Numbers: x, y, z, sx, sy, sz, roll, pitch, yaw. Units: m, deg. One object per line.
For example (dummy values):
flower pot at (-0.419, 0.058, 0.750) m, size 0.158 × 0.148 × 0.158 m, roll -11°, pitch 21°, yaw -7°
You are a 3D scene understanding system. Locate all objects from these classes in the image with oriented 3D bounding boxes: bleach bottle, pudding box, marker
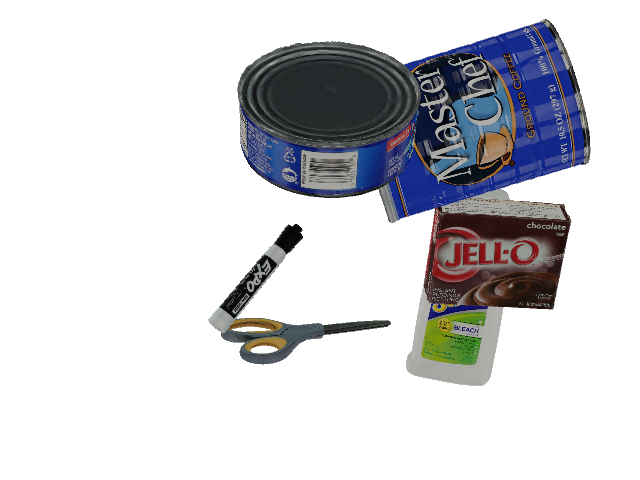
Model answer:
bleach bottle at (0.162, 0.035, 1.216) m, size 0.103 × 0.251 × 0.068 m, roll 9°, pitch 15°, yaw 14°
pudding box at (0.150, 0.011, 0.917) m, size 0.113 × 0.090 × 0.039 m, roll 2°, pitch 31°, yaw -3°
marker at (-0.057, 0.033, 0.969) m, size 0.020 × 0.121 × 0.020 m, roll 36°, pitch -16°, yaw 12°

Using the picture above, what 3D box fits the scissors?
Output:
scissors at (-0.012, 0.112, 1.210) m, size 0.201 × 0.016 × 0.096 m, roll 2°, pitch 25°, yaw -7°

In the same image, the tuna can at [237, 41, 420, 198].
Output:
tuna can at (0.004, -0.058, 0.509) m, size 0.086 × 0.034 × 0.086 m, roll 1°, pitch 42°, yaw -1°

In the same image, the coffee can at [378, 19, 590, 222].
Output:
coffee can at (0.099, -0.081, 0.728) m, size 0.140 × 0.103 × 0.103 m, roll -17°, pitch -1°, yaw 4°
